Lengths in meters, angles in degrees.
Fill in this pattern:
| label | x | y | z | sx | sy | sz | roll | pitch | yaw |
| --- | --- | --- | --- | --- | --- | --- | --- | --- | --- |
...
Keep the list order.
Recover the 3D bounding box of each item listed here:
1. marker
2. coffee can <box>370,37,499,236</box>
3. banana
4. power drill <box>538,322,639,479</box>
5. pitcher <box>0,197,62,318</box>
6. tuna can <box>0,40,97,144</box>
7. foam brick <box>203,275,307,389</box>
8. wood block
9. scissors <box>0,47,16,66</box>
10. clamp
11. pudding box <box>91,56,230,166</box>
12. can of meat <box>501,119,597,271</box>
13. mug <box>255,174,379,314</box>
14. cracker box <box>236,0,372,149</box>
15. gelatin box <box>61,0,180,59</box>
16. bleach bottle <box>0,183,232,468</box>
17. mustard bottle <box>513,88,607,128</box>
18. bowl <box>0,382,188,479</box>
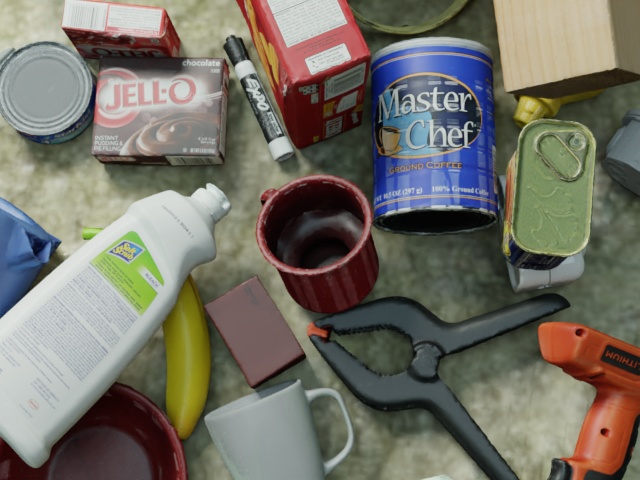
| label | x | y | z | sx | sy | sz | roll | pitch | yaw |
| --- | --- | --- | --- | --- | --- | --- | --- | --- | --- |
| marker | -0.055 | -0.125 | 0.930 | 0.020 | 0.020 | 0.121 | -24 | 79 | -3 |
| coffee can | 0.093 | -0.082 | 0.874 | 0.103 | 0.103 | 0.140 | -1 | 79 | 2 |
| banana | -0.129 | 0.064 | 0.890 | 0.070 | 0.037 | 0.198 | -28 | 78 | 12 |
| power drill | 0.186 | 0.162 | 0.816 | 0.184 | 0.057 | 0.187 | 21 | 79 | -26 |
| pitcher | -0.331 | 0.064 | 0.857 | 0.145 | 0.149 | 0.243 | 31 | 84 | -14 |
| tuna can | -0.237 | -0.128 | 0.930 | 0.086 | 0.034 | 0.086 | 0 | 79 | 2 |
| foam brick | -0.052 | 0.076 | 0.875 | 0.053 | 0.051 | 0.078 | -30 | 80 | -5 |
| wood block | 0.186 | -0.219 | 0.816 | 0.090 | 0.090 | 0.206 | -8 | 88 | 35 |
| scissors | -0.362 | -0.108 | 0.940 | 0.096 | 0.016 | 0.201 | 31 | 81 | 8 |
| clamp | 0.095 | 0.093 | 0.873 | 0.210 | 0.036 | 0.164 | 22 | 80 | 9 |
| pudding box | -0.136 | -0.111 | 0.920 | 0.113 | 0.039 | 0.090 | 2 | 79 | 2 |
| can of meat | 0.171 | -0.031 | 0.814 | 0.057 | 0.084 | 0.102 | 6 | 79 | 3 |
| mug | -0.006 | 0.001 | 0.866 | 0.117 | 0.081 | 0.093 | 37 | 73 | 29 |
| cracker box | -0.032 | -0.200 | 0.871 | 0.072 | 0.164 | 0.214 | -23 | 79 | -5 |
| gelatin box | -0.169 | -0.177 | 0.917 | 0.089 | 0.073 | 0.030 | 6 | 80 | 2 |
| bleach bottle | -0.161 | 0.052 | 0.829 | 0.250 | 0.068 | 0.102 | -44 | 96 | -20 |
| mustard bottle | 0.219 | -0.177 | 0.910 | 0.096 | 0.058 | 0.191 | 30 | 82 | 16 |
| bowl | -0.182 | 0.193 | 0.855 | 0.162 | 0.055 | 0.162 | 0 | 79 | 2 |
